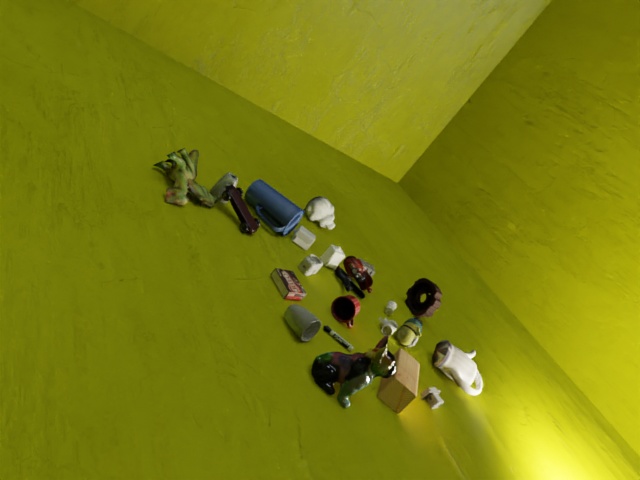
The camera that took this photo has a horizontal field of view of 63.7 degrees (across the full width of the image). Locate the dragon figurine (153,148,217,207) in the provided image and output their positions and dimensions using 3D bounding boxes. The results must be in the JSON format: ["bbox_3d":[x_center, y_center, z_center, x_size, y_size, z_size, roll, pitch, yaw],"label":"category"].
[{"bbox_3d":[-0.470,-0.219,1.897,0.242,0.121,0.416,55,21,-6],"label":"dragon figurine"}]

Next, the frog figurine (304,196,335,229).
[{"bbox_3d":[0.007,-0.124,2.459,0.138,0.120,0.162,-15,59,-27],"label":"frog figurine"}]

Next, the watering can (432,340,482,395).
[{"bbox_3d":[0.561,0.492,2.094,0.224,0.102,0.352,39,21,0],"label":"watering can"}]
